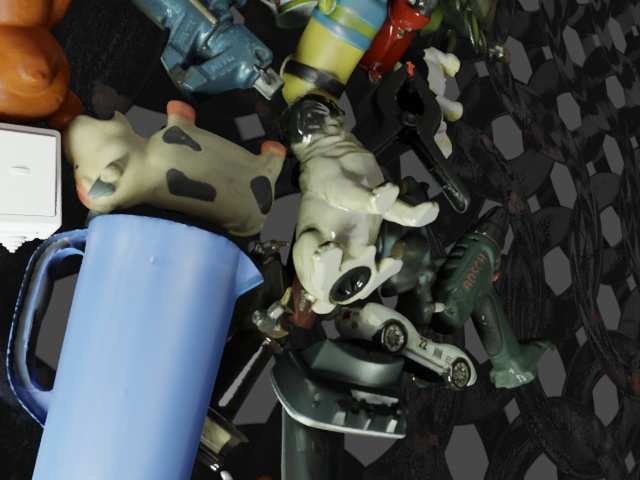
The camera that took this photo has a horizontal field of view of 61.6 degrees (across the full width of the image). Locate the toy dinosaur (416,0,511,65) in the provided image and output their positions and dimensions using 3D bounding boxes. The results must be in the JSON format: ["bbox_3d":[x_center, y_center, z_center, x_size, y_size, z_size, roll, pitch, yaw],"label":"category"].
[{"bbox_3d":[0.195,-0.389,0.778,0.470,0.105,0.198,33,63,-46],"label":"toy dinosaur"}]

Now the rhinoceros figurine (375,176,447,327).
[{"bbox_3d":[0.107,0.014,0.678,0.112,0.073,0.190,14,69,-45],"label":"rhinoceros figurine"}]

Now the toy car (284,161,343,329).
[{"bbox_3d":[-0.001,-0.002,0.608,0.089,0.053,0.202,28,63,-32],"label":"toy car"}]

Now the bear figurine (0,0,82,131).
[{"bbox_3d":[-0.226,-0.172,0.399,0.120,0.132,0.195,-7,109,-40],"label":"bear figurine"}]

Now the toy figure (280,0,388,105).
[{"bbox_3d":[0.016,-0.224,0.603,0.082,0.180,0.089,31,26,-12],"label":"toy figure"}]

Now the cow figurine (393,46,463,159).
[{"bbox_3d":[0.143,-0.191,0.750,0.098,0.068,0.167,14,68,-28],"label":"cow figurine"}]

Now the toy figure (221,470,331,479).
[{"bbox_3d":[-0.041,0.256,0.511,0.154,0.064,0.057,15,108,-29],"label":"toy figure"}]

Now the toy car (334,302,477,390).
[{"bbox_3d":[0.104,0.131,0.639,0.201,0.073,0.056,31,63,-28],"label":"toy car"}]

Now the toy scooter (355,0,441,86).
[{"bbox_3d":[0.071,-0.272,0.676,0.075,0.184,0.135,7,119,-31],"label":"toy scooter"}]

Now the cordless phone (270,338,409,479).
[{"bbox_3d":[0.024,0.201,0.528,0.146,0.089,0.184,21,53,-31],"label":"cordless phone"}]

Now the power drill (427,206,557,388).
[{"bbox_3d":[0.251,0.085,0.760,0.232,0.086,0.207,-39,107,-35],"label":"power drill"}]

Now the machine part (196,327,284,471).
[{"bbox_3d":[-0.088,0.141,0.517,0.084,0.039,0.139,39,60,-14],"label":"machine part"}]

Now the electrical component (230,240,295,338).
[{"bbox_3d":[-0.057,0.045,0.519,0.045,0.078,0.102,56,25,-51],"label":"electrical component"}]

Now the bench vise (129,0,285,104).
[{"bbox_3d":[-0.085,-0.262,0.532,0.224,0.129,0.240,42,86,6],"label":"bench vise"}]

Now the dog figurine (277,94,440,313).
[{"bbox_3d":[0.000,-0.042,0.556,0.172,0.191,0.121,-48,143,8],"label":"dog figurine"}]

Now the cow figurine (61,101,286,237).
[{"bbox_3d":[-0.135,-0.058,0.494,0.195,0.085,0.127,20,57,-20],"label":"cow figurine"}]
